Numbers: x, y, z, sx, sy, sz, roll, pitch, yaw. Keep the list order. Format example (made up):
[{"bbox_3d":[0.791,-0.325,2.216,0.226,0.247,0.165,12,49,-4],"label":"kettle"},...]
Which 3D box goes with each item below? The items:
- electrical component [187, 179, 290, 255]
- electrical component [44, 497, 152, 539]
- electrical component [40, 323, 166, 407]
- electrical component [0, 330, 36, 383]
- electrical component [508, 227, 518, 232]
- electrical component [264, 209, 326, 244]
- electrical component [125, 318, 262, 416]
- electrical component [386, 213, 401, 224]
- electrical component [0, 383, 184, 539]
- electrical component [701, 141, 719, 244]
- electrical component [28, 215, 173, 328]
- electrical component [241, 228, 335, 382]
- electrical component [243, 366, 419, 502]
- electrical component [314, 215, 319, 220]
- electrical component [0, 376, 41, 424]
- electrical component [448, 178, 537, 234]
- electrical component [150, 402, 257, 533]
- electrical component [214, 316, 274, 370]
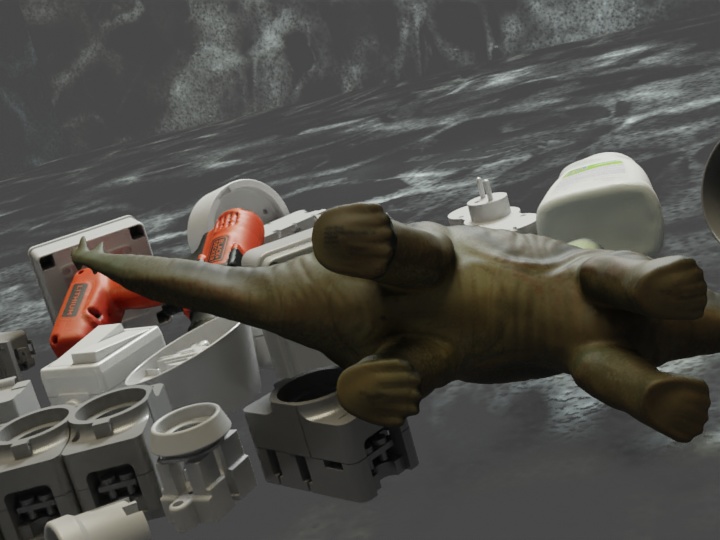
[{"bbox_3d":[-0.132,-0.038,1.141,0.108,0.108,0.060,-27,12,-39],"label":"electrical component"},{"bbox_3d":[-0.140,0.146,0.577,0.046,0.040,0.040,-17,13,-32],"label":"electrical component"},{"bbox_3d":[-0.198,0.083,0.830,0.062,0.061,0.096,-7,16,30],"label":"electrical component"},{"bbox_3d":[-0.347,0.086,1.018,0.081,0.042,0.064,-7,13,27],"label":"electrical component"},{"bbox_3d":[0.071,0.001,0.824,0.096,0.061,0.062,-9,6,-44],"label":"electrical component"},{"bbox_3d":[-0.074,-0.022,1.109,0.089,0.055,0.050,-26,18,-37],"label":"electrical component"},{"bbox_3d":[-0.120,0.073,0.780,0.099,0.064,0.099,-15,14,4],"label":"electrical component"},{"bbox_3d":[0.020,-0.024,1.027,0.055,0.048,0.066,10,63,47],"label":"electrical component"},{"bbox_3d":[-0.193,0.123,0.669,0.150,0.061,0.089,-15,14,2],"label":"electrical component"},{"bbox_3d":[0.306,-0.064,0.798,0.064,0.099,0.099,-16,13,-29],"label":"electrical component"},{"bbox_3d":[-0.253,0.015,1.053,0.109,0.108,0.056,-21,18,-21],"label":"electrical component"},{"bbox_3d":[-0.027,0.030,0.747,0.078,0.113,0.057,-20,12,-18],"label":"electrical component"},{"bbox_3d":[-0.019,0.091,0.620,0.089,0.055,0.050,0,21,46],"label":"electrical component"},{"bbox_3d":[0.000,0.000,0.867,0.064,0.099,0.099,-8,15,2],"label":"electrical component"},{"bbox_3d":[-0.287,0.123,0.767,0.121,0.063,0.078,-14,14,7],"label":"electrical component"},{"bbox_3d":[0.119,-0.047,0.968,0.052,0.073,0.138,-18,15,-11],"label":"electrical component"},{"bbox_3d":[-0.093,0.111,0.626,0.048,0.055,0.066,-7,17,30],"label":"electrical component"},{"bbox_3d":[-0.066,0.041,0.856,0.054,0.059,0.095,-5,18,36],"label":"electrical component"}]
